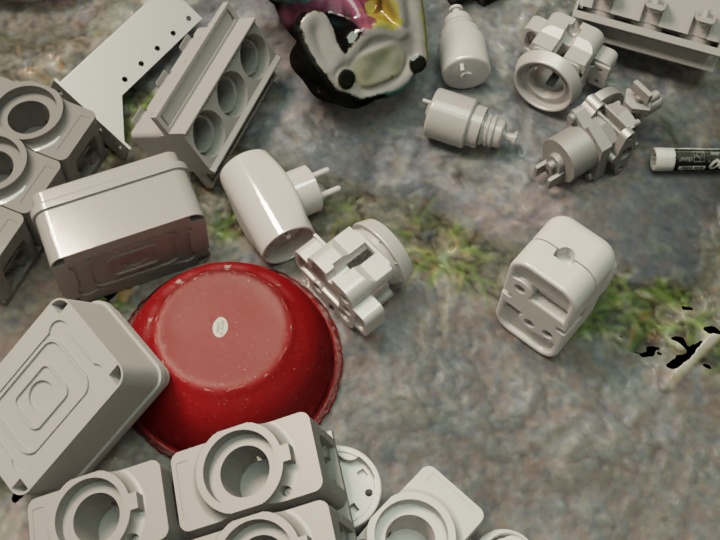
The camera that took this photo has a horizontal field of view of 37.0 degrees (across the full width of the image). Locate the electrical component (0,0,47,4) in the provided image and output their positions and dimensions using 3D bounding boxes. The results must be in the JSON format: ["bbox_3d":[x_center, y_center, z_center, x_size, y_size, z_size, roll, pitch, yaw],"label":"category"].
[{"bbox_3d":[-0.278,-0.248,0.909,0.081,0.043,0.043,4,61,0],"label":"electrical component"}]

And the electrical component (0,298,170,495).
[{"bbox_3d":[-0.188,0.081,0.693,0.113,0.057,0.078,-48,69,10],"label":"electrical component"}]

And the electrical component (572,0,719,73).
[{"bbox_3d":[0.241,-0.213,0.890,0.121,0.063,0.078,17,20,8],"label":"electrical component"}]

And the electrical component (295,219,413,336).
[{"bbox_3d":[0.000,0.000,0.772,0.057,0.058,0.078,-38,68,-17],"label":"electrical component"}]

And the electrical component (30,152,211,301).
[{"bbox_3d":[-0.170,-0.030,0.771,0.113,0.078,0.057,-19,66,-12],"label":"electrical component"}]

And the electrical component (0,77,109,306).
[{"bbox_3d":[-0.267,-0.063,0.795,0.089,0.061,0.150,21,62,10],"label":"electrical component"}]

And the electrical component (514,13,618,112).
[{"bbox_3d":[0.161,-0.166,0.872,0.078,0.058,0.057,28,60,13],"label":"electrical component"}]

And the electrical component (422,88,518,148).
[{"bbox_3d":[0.086,-0.115,0.850,0.078,0.040,0.040,19,62,9],"label":"electrical component"}]

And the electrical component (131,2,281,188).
[{"bbox_3d":[-0.121,-0.136,0.836,0.063,0.078,0.121,4,56,34],"label":"electrical component"}]

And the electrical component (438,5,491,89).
[{"bbox_3d":[0.084,-0.187,0.890,0.040,0.040,0.078,-3,60,-4],"label":"electrical component"}]

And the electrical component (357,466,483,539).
[{"bbox_3d":[0.030,0.174,0.675,0.050,0.055,0.089,40,67,18],"label":"electrical component"}]

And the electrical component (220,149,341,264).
[{"bbox_3d":[-0.054,-0.054,0.809,0.079,0.043,0.077,-24,64,-15],"label":"electrical component"}]

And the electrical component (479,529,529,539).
[{"bbox_3d":[0.091,0.182,0.670,0.048,0.062,0.048,1,61,-2],"label":"electrical component"}]

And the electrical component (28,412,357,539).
[{"bbox_3d":[-0.101,0.165,0.641,0.186,0.060,0.105,-19,61,9],"label":"electrical component"}]

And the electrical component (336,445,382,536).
[{"bbox_3d":[-0.015,0.147,0.694,0.055,0.047,0.055,1,61,-2],"label":"electrical component"}]

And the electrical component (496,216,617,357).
[{"bbox_3d":[0.138,0.009,0.750,0.054,0.095,0.059,37,66,17],"label":"electrical component"}]
